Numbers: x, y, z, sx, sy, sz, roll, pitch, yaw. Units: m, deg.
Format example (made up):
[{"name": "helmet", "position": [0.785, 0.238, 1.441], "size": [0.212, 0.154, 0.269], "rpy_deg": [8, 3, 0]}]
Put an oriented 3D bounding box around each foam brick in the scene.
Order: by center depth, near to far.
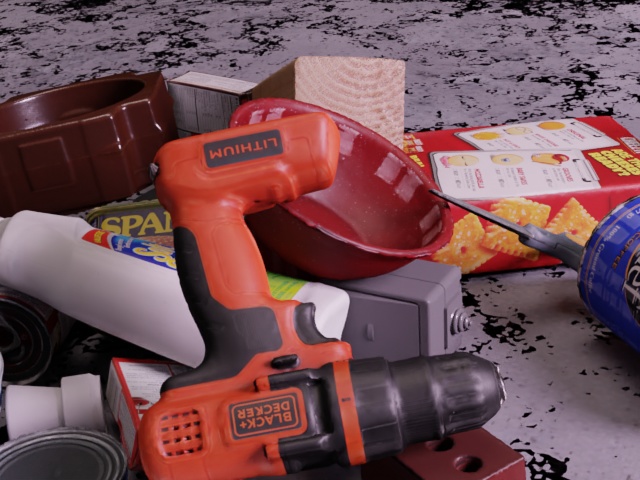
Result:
[{"name": "foam brick", "position": [0.063, 0.127, 0.558], "size": [0.052, 0.051, 0.078], "rpy_deg": [-19, 28, -29]}]

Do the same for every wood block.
[{"name": "wood block", "position": [0.000, -0.100, 0.923], "size": [0.090, 0.091, 0.206], "rpy_deg": [0, 2, -13]}]

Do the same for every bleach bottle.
[{"name": "bleach bottle", "position": [-0.113, 0.032, 0.674], "size": [0.251, 0.068, 0.102], "rpy_deg": [16, 12, 11]}]

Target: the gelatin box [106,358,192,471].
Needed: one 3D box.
[{"name": "gelatin box", "position": [-0.084, 0.104, 0.637], "size": [0.073, 0.030, 0.089], "rpy_deg": [6, 20, -23]}]

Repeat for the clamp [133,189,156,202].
[{"name": "clamp", "position": [-0.134, -0.005, 0.893], "size": [0.164, 0.036, 0.210], "rpy_deg": [-1, 28, 3]}]

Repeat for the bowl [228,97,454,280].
[{"name": "bowl", "position": [0.004, -0.025, 0.695], "size": [0.162, 0.055, 0.162], "rpy_deg": [22, 31, -14]}]

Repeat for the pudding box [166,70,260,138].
[{"name": "pudding box", "position": [-0.100, -0.117, 1.069], "size": [0.114, 0.090, 0.039], "rpy_deg": [16, 32, 38]}]

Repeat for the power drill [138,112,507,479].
[{"name": "power drill", "position": [-0.011, 0.028, 0.558], "size": [0.184, 0.057, 0.187], "rpy_deg": [-10, 65, 0]}]

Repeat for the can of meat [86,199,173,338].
[{"name": "can of meat", "position": [-0.119, 0.021, 0.773], "size": [0.102, 0.057, 0.084], "rpy_deg": [-7, 55, 3]}]

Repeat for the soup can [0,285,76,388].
[{"name": "soup can", "position": [-0.207, 0.048, 0.750], "size": [0.068, 0.068, 0.102], "rpy_deg": [-2, 24, 5]}]

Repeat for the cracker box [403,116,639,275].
[{"name": "cracker box", "position": [0.166, -0.039, 0.883], "size": [0.213, 0.072, 0.164], "rpy_deg": [-5, 25, -5]}]

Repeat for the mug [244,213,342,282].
[{"name": "mug", "position": [-0.005, 0.001, 0.806], "size": [0.093, 0.081, 0.117], "rpy_deg": [17, 32, 38]}]

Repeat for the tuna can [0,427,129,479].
[{"name": "tuna can", "position": [-0.146, 0.140, 0.581], "size": [0.086, 0.034, 0.086], "rpy_deg": [-3, 24, 1]}]

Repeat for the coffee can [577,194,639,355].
[{"name": "coffee can", "position": [0.239, 0.040, 0.660], "size": [0.102, 0.103, 0.140], "rpy_deg": [-10, 25, -14]}]

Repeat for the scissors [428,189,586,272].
[{"name": "scissors", "position": [0.165, 0.010, 0.734], "size": [0.201, 0.016, 0.096], "rpy_deg": [14, 23, -45]}]
